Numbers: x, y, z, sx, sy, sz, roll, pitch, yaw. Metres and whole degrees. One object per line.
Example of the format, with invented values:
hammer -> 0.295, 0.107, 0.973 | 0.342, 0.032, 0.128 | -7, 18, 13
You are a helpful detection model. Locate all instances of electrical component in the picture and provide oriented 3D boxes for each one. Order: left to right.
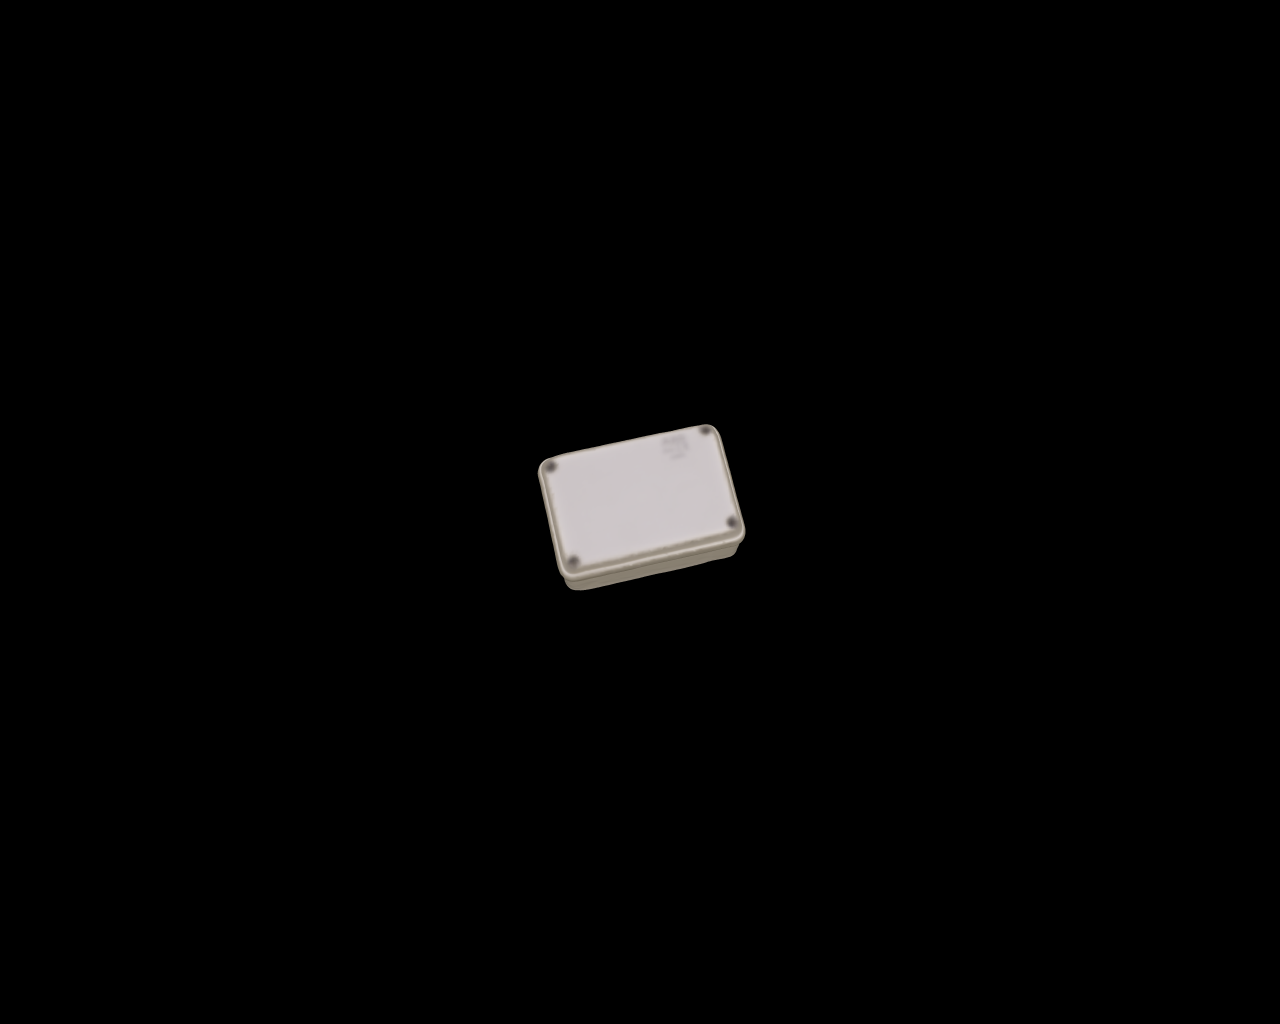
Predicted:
electrical component -> 0.001, -0.003, 0.650 | 0.113, 0.078, 0.057 | -13, -15, -4
